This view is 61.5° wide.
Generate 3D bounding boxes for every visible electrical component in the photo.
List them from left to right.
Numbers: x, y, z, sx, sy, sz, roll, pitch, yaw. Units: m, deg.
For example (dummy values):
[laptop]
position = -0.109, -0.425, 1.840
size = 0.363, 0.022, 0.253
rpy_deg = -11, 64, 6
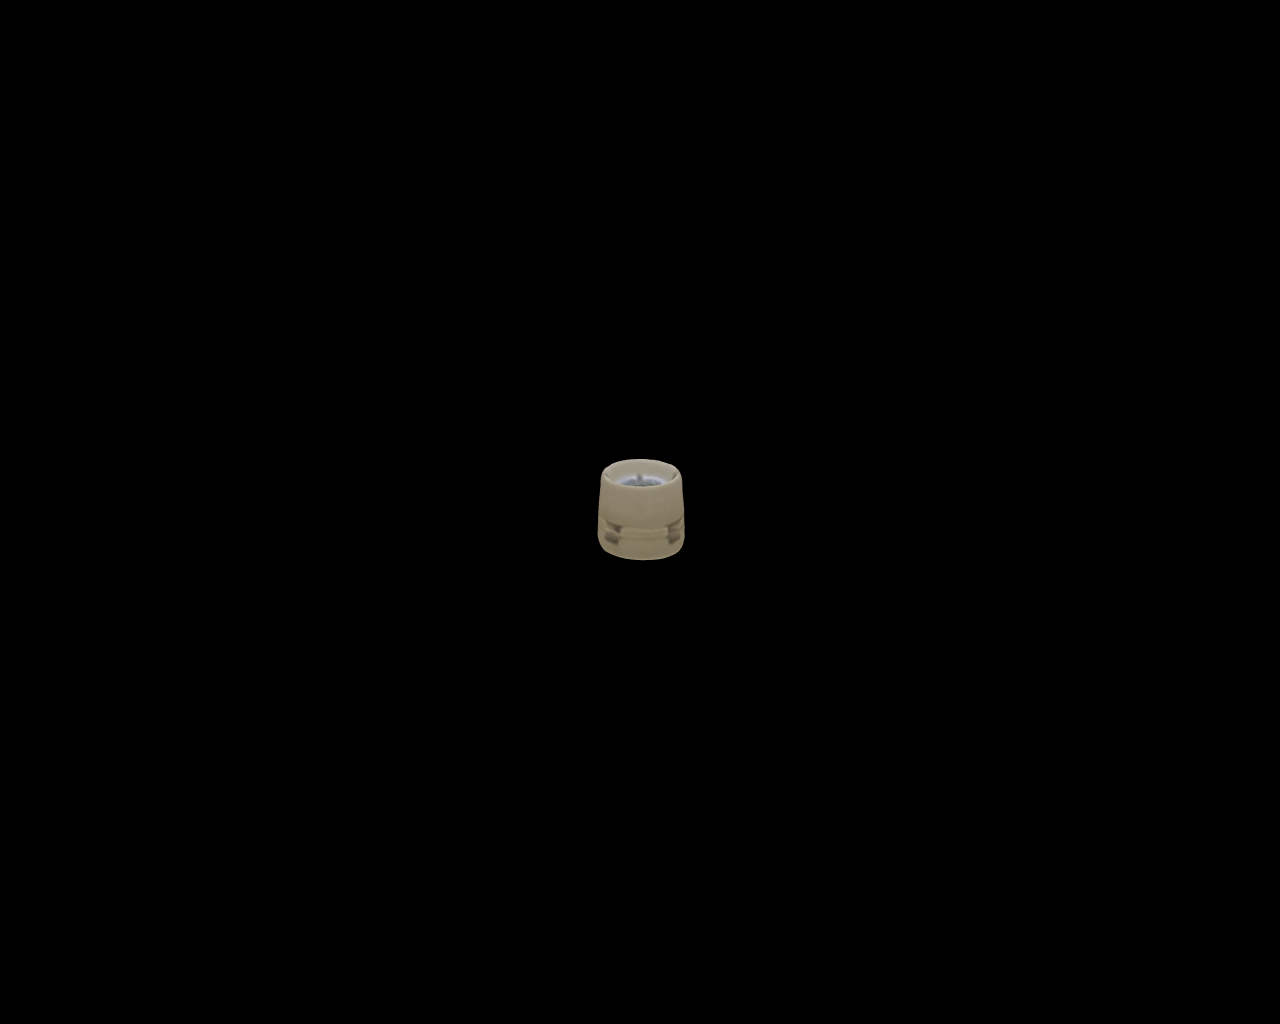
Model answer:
[electrical component]
position = 0.001, -0.003, 0.650
size = 0.055, 0.047, 0.055
rpy_deg = 0, 23, 0
